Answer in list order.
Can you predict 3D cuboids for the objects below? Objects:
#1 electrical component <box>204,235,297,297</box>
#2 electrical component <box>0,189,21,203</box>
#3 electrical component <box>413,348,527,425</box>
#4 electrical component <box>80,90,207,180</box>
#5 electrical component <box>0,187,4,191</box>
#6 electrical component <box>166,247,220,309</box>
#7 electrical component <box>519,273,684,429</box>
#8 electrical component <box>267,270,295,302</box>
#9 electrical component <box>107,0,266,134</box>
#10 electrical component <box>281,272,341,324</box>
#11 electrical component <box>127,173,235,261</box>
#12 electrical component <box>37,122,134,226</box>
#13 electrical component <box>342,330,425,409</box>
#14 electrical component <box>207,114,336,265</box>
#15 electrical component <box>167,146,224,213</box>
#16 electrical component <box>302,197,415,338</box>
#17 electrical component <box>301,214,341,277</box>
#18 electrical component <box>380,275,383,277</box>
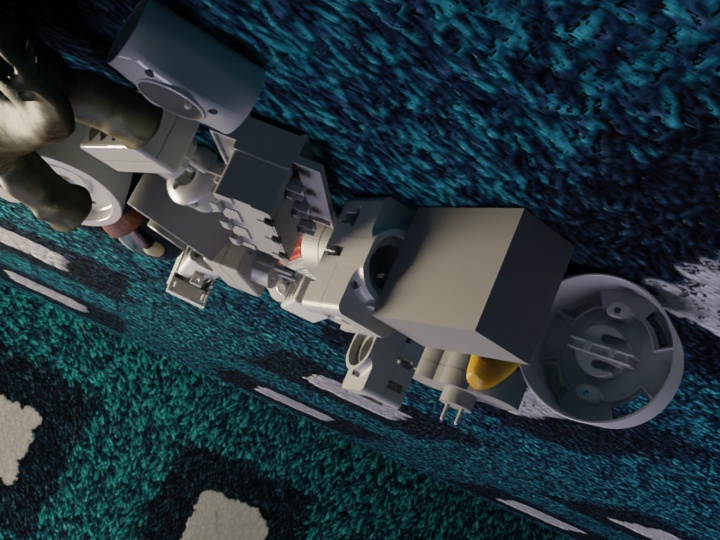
[{"bbox_3d":[-0.096,-0.006,1.027,0.076,0.047,0.083,20,167,16],"label":"electrical component"},{"bbox_3d":[-0.355,-0.107,1.060,0.095,0.053,0.059,32,165,-33],"label":"electrical component"},{"bbox_3d":[0.109,0.130,1.153,0.138,0.073,0.052,13,163,39],"label":"electrical component"},{"bbox_3d":[-0.143,-0.089,0.771,0.076,0.047,0.083,33,164,-38],"label":"electrical component"},{"bbox_3d":[-0.310,-0.107,0.976,0.113,0.057,0.078,9,161,48],"label":"electrical component"},{"bbox_3d":[-0.159,-0.008,1.086,0.042,0.081,0.064,27,144,-17],"label":"electrical component"},{"bbox_3d":[0.162,0.056,0.712,0.099,0.099,0.064,15,171,34],"label":"electrical component"},{"bbox_3d":[-0.080,0.017,1.122,0.035,0.035,0.061,30,168,-27],"label":"electrical component"},{"bbox_3d":[-0.105,-0.113,0.615,0.077,0.044,0.079,30,167,-25],"label":"electrical component"},{"bbox_3d":[-0.028,0.029,1.046,0.077,0.047,0.066,26,167,-11],"label":"electrical component"},{"bbox_3d":[-0.153,-0.054,0.952,0.099,0.064,0.099,34,176,3],"label":"electrical component"},{"bbox_3d":[-0.240,-0.090,0.894,0.108,0.060,0.108,13,154,6],"label":"electrical component"},{"bbox_3d":[0.024,0.089,1.102,0.056,0.089,0.050,29,166,-22],"label":"electrical component"},{"bbox_3d":[-0.063,-0.052,0.747,0.079,0.063,0.121,22,167,8],"label":"electrical component"},{"bbox_3d":[-0.115,-0.064,0.834,0.048,0.048,0.062,15,171,35],"label":"electrical component"},{"bbox_3d":[0.008,-0.003,0.759,0.050,0.089,0.056,32,165,-32],"label":"electrical component"},{"bbox_3d":[0.000,0.000,0.869,0.074,0.052,0.138,11,162,45],"label":"electrical component"},{"bbox_3d":[0.054,0.018,0.823,0.059,0.053,0.095,0,156,41],"label":"electrical component"}]
